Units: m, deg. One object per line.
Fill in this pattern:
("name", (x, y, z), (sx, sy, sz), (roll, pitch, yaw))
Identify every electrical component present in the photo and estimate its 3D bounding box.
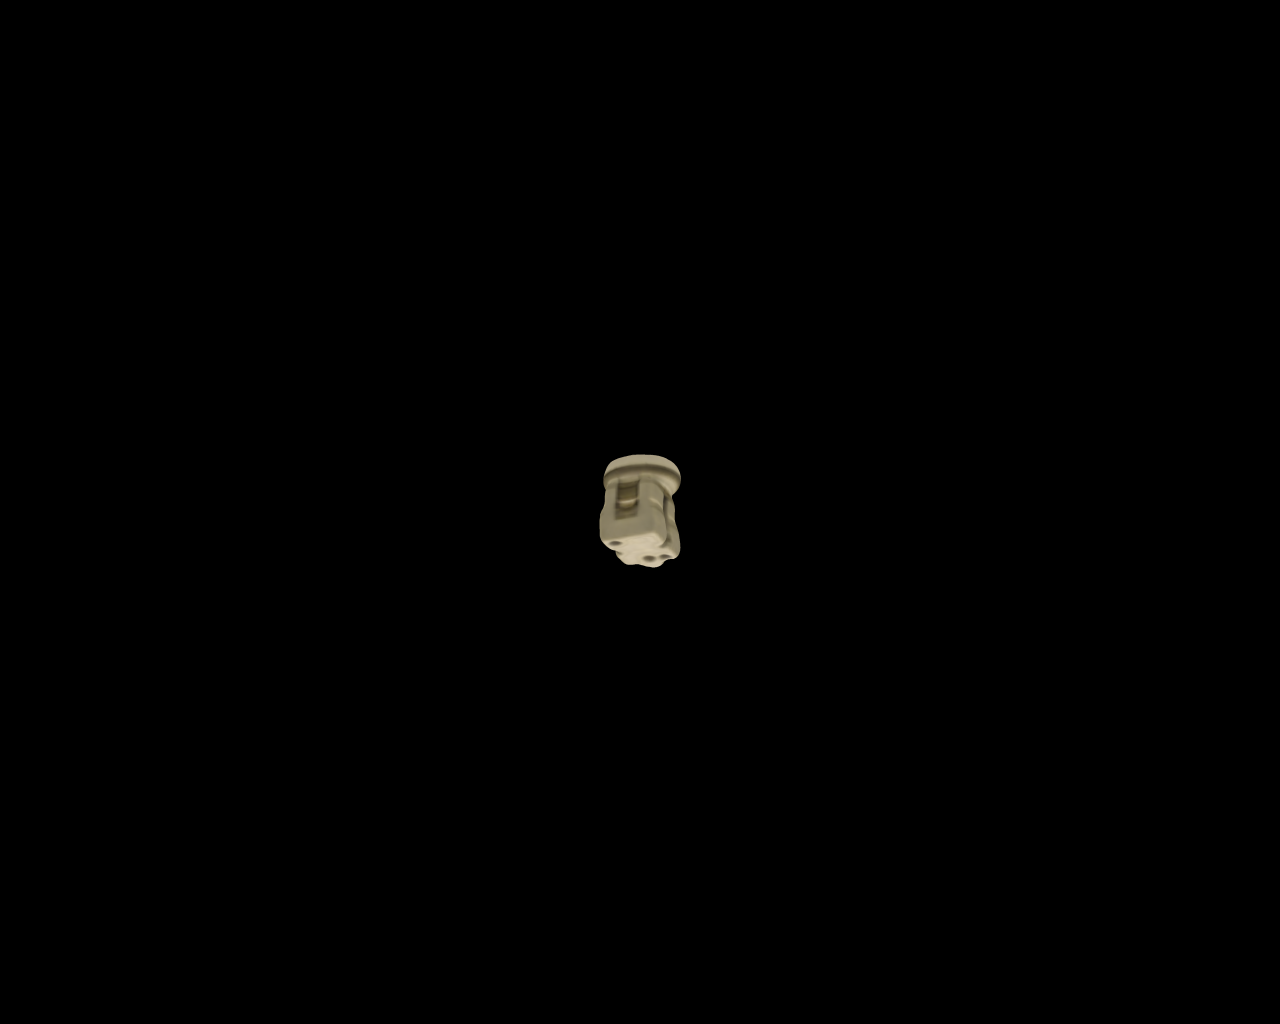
("electrical component", (0.001, -0.003, 0.650), (0.048, 0.055, 0.066), (-8, -26, 18))
